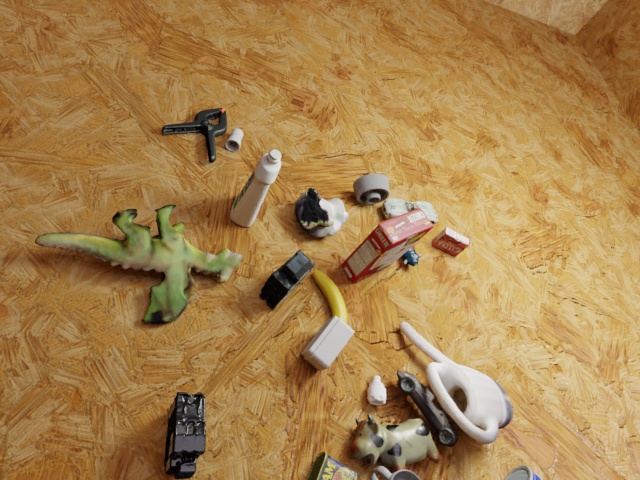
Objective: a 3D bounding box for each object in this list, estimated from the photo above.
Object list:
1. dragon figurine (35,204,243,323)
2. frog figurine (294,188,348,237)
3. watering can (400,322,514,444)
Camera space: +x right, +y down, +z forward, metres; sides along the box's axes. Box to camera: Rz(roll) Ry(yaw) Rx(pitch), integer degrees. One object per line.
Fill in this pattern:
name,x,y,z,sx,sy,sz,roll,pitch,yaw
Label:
dragon figurine,-0.364,0.061,1.114,0.413,0.245,0.120,-13,-18,-34
frog figurine,0.004,-0.072,1.426,0.138,0.122,0.159,41,11,15
watering can,0.336,0.343,1.262,0.222,0.102,0.355,22,25,-34
